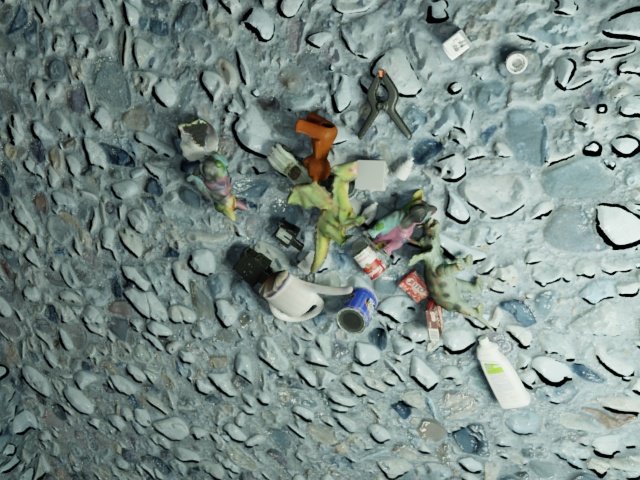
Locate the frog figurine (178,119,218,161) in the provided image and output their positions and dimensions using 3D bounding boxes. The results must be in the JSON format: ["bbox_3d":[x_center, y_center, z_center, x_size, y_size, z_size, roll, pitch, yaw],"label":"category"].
[{"bbox_3d":[-0.410,-0.330,1.748,0.137,0.125,0.156,24,156,1],"label":"frog figurine"}]

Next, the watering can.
[{"bbox_3d":[-0.069,0.183,1.791,0.222,0.106,0.342,40,129,-21],"label":"watering can"}]

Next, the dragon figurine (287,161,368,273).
[{"bbox_3d":[0.005,-0.080,1.591,0.243,0.124,0.403,43,122,1],"label":"dragon figurine"}]
